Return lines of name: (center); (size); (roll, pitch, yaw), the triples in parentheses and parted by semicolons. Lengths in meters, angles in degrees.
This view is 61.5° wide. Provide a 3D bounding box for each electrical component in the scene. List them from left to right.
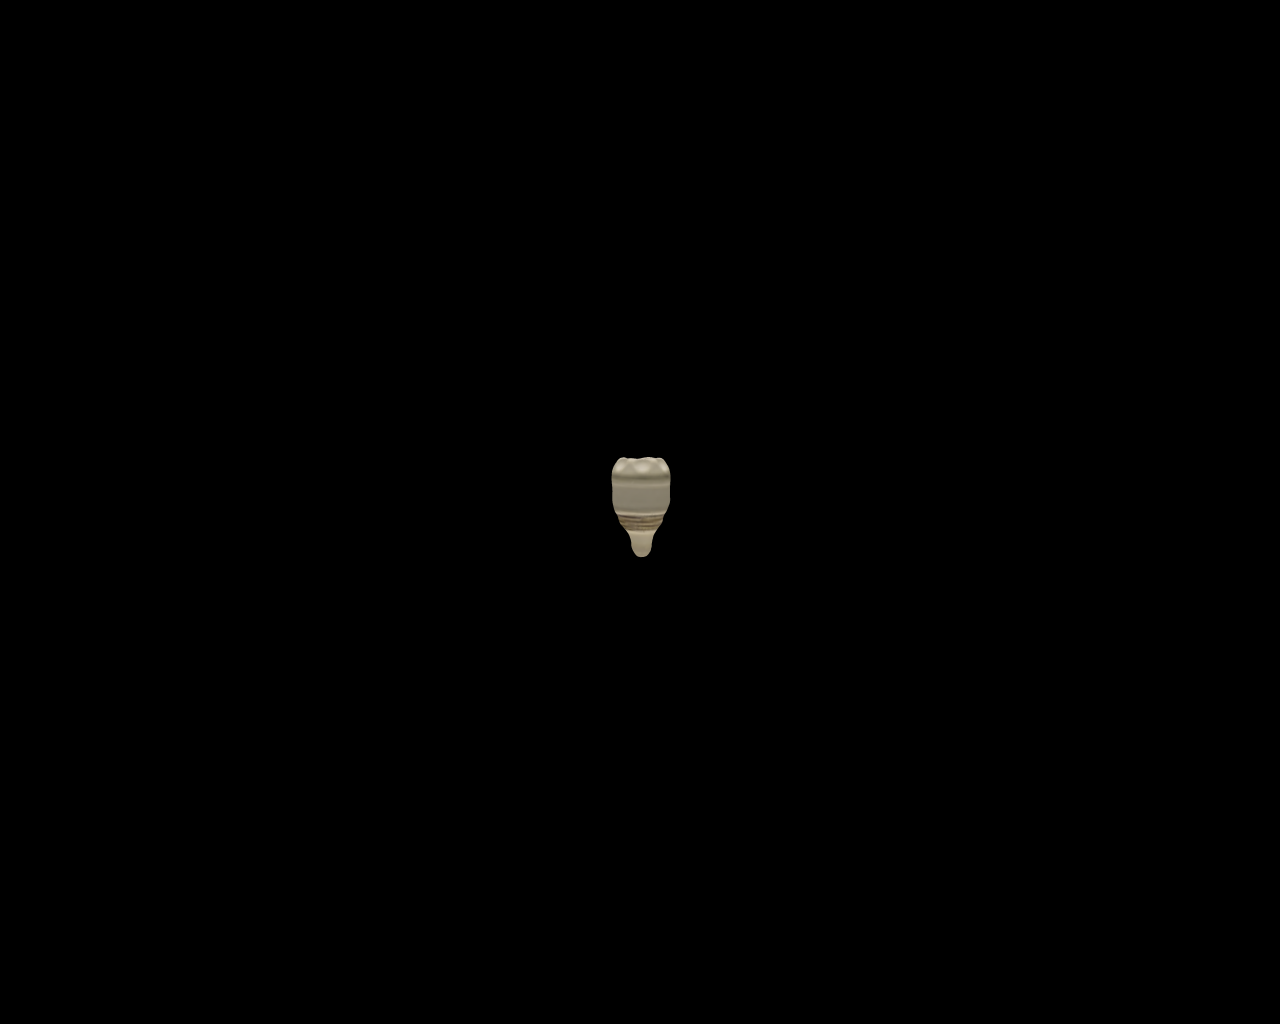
electrical component: (0.001, -0.003, 0.650); (0.035, 0.061, 0.035); (0, 7, 0)
